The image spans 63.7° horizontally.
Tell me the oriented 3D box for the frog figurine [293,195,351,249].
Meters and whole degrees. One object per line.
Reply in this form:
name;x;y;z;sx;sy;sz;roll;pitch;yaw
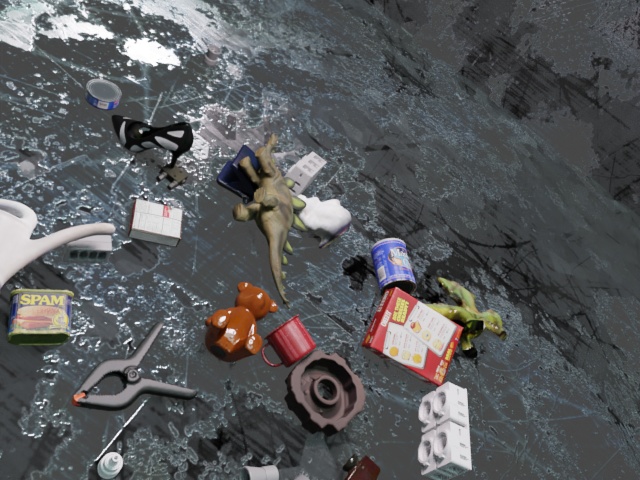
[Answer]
frog figurine;0.004;-0.072;1.424;0.139;0.121;0.159;-38;92;-30

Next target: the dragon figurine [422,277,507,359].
dragon figurine;0.388;0.198;1.495;0.408;0.120;0.248;28;25;-15

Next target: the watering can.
watering can;-0.569;0.014;0.917;0.347;0.101;0.230;8;47;-9
